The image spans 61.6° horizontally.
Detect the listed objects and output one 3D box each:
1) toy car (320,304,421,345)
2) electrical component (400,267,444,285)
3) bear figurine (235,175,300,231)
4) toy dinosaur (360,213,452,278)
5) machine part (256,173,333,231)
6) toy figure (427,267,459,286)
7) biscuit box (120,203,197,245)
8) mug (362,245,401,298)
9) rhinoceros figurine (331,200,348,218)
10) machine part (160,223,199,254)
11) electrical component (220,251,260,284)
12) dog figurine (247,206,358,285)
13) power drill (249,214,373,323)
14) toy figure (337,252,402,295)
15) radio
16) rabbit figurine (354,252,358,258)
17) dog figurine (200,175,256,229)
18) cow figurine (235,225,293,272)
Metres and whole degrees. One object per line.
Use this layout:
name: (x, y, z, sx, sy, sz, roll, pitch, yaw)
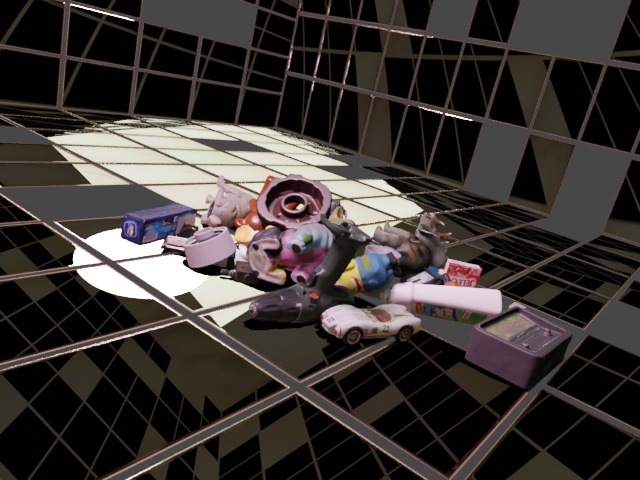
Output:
toy car: (0.096, 0.153, 1.002, 0.202, 0.056, 0.074, 4, 19, -29)
electrical component: (0.218, 0.114, 1.224, 0.119, 0.047, 0.075, -27, 30, -18)
bear figurine: (-0.130, -0.071, 1.350, 0.120, 0.132, 0.196, 35, 16, -3)
toy dinosaur: (0.228, 0.039, 1.393, 0.192, 0.131, 0.405, 18, 23, 17)
machine part: (-0.059, -0.076, 1.257, 0.179, 0.056, 0.179, 0, 52, 0)
toy figure: (0.297, 0.117, 1.267, 0.058, 0.064, 0.155, -27, 30, -6)
biscuit box: (-0.377, -0.041, 1.270, 0.063, 0.059, 0.202, 20, 17, 19)
mug: (0.130, 0.071, 1.211, 0.081, 0.107, 0.109, 18, 13, 8)
rhinoceros figurine: (0.039, -0.059, 1.571, 0.073, 0.112, 0.190, -12, 25, 16)
machine part: (-0.314, 0.000, 1.229, 0.084, 0.039, 0.139, 4, 19, -4)
electrical component: (-0.156, 0.057, 1.142, 0.102, 0.045, 0.078, 11, 15, -6)
dog figurine: (-0.022, 0.004, 1.123, 0.192, 0.108, 0.219, 4, 25, 33)
power drill: (-0.003, 0.061, 0.972, 0.232, 0.207, 0.086, 13, 13, -46)
toy figure: (0.076, 0.075, 1.124, 0.180, 0.082, 0.089, -20, 7, -1)
radio: (0.390, 0.201, 1.039, 0.131, 0.073, 0.229, 25, 21, 35)
rabbit figurine: (-0.003, -0.004, 1.312, 0.159, 0.121, 0.170, -26, 55, -6)
dog figurine: (-0.208, -0.066, 1.444, 0.190, 0.121, 0.172, 25, 46, -22)
cow figurine: (-0.110, 0.021, 1.211, 0.167, 0.098, 0.068, 20, 59, 4)
